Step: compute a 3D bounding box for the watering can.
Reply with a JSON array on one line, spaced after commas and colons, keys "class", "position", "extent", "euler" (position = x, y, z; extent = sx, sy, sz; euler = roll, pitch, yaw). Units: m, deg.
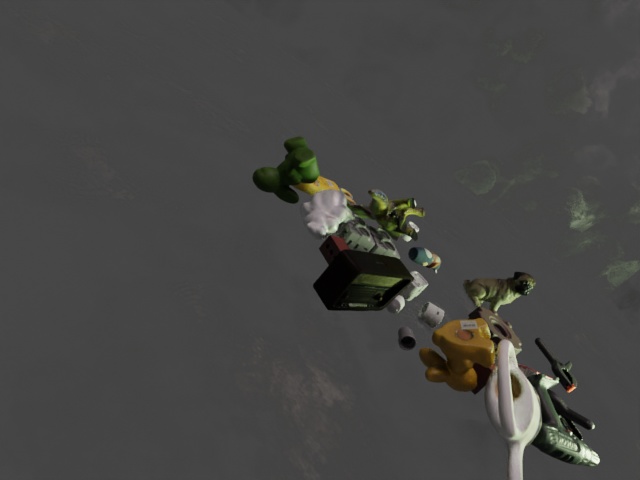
[{"class": "watering can", "position": [0.417, 0.398, 1.110], "extent": [0.221, 0.103, 0.355], "euler": [44, 44, -51]}]

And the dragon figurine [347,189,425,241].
[{"class": "dragon figurine", "position": [0.166, -0.080, 1.557], "extent": [0.243, 0.124, 0.405], "euler": [4, -17, 38]}]

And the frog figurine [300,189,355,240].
[{"class": "frog figurine", "position": [0.004, -0.068, 1.357], "extent": [0.138, 0.121, 0.161], "euler": [14, 20, 29]}]
